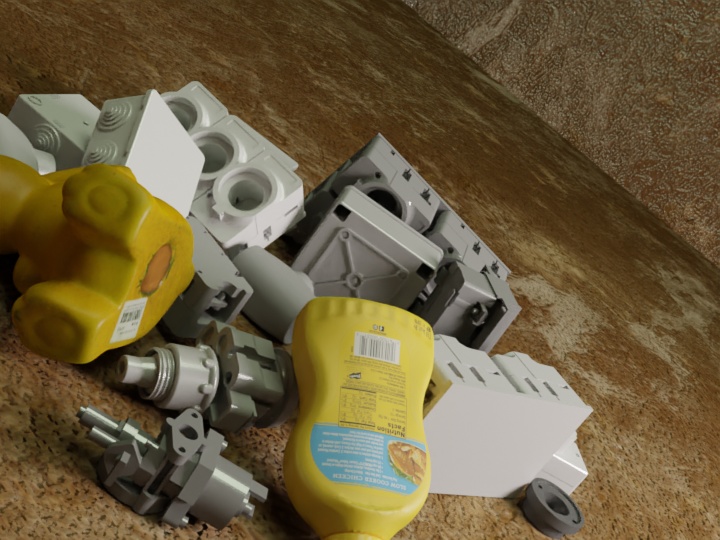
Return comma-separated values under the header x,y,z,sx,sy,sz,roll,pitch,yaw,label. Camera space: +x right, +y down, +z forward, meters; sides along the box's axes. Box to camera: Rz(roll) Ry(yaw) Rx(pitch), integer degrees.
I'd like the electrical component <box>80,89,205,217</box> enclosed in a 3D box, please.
x,y,z,sx,sy,sz,roll,pitch,yaw,label
-0.173,-0.079,0.848,0.099,0.048,0.099,57,36,-50,electrical component

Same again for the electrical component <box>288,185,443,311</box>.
x,y,z,sx,sy,sz,roll,pitch,yaw,label
0.000,0.000,0.965,0.109,0.108,0.056,35,23,-4,electrical component

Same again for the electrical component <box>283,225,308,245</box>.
x,y,z,sx,sy,sz,roll,pitch,yaw,label
-0.048,-0.045,1.081,0.081,0.043,0.043,18,27,-41,electrical component

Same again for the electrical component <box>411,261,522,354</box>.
x,y,z,sx,sy,sz,roll,pitch,yaw,label
0.077,0.057,0.947,0.063,0.121,0.078,25,22,-21,electrical component

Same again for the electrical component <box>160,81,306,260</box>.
x,y,z,sx,sy,sz,roll,pitch,yaw,label
-0.130,-0.085,0.941,0.150,0.089,0.061,44,-20,20,electrical component

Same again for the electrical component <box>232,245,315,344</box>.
x,y,z,sx,sy,sz,roll,pitch,yaw,label
-0.065,0.019,0.909,0.077,0.043,0.079,43,20,19,electrical component

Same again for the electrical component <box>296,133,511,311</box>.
x,y,z,sx,sy,sz,roll,pitch,yaw,label
0.039,-0.021,1.023,0.186,0.105,0.060,45,31,-11,electrical component

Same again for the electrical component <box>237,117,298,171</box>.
x,y,z,sx,sy,sz,roll,pitch,yaw,label
-0.121,-0.108,1.091,0.100,0.048,0.099,38,20,2,electrical component

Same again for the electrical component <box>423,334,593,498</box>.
x,y,z,sx,sy,sz,roll,pitch,yaw,label
0.083,0.117,0.845,0.186,0.105,0.060,16,28,-45,electrical component

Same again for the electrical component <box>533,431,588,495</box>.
x,y,z,sx,sy,sz,roll,pitch,yaw,label
0.167,0.150,0.956,0.083,0.075,0.047,30,21,-17,electrical component

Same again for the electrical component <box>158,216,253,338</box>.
x,y,z,sx,sy,sz,roll,pitch,yaw,label
-0.132,0.007,0.805,0.050,0.055,0.089,9,34,-53,electrical component

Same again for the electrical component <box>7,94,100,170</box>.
x,y,z,sx,sy,sz,roll,pitch,yaw,label
-0.236,-0.102,0.886,0.100,0.048,0.100,40,20,11,electrical component

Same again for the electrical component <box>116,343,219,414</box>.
x,y,z,sx,sy,sz,roll,pitch,yaw,label
-0.126,0.068,0.697,0.062,0.048,0.048,14,29,-33,electrical component

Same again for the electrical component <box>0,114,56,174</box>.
x,y,z,sx,sy,sz,roll,pitch,yaw,label
-0.255,-0.075,0.802,0.079,0.043,0.077,17,28,-44,electrical component

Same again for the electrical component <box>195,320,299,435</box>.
x,y,z,sx,sy,sz,roll,pitch,yaw,label
-0.077,0.077,0.737,0.057,0.058,0.078,22,36,-37,electrical component
